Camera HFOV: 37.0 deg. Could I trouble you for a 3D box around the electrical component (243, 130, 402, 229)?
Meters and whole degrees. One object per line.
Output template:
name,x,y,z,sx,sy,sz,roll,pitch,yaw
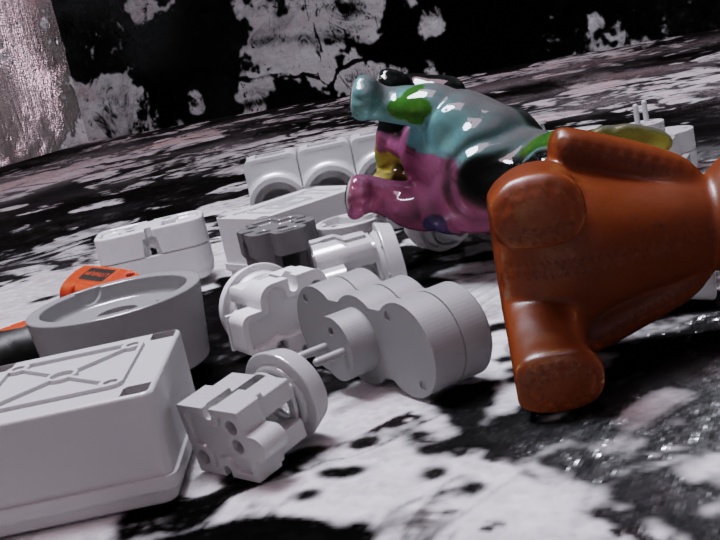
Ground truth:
electrical component,-0.026,-0.075,1.008,0.150,0.089,0.061,-12,13,0

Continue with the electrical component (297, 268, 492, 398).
electrical component,0.001,0.037,0.585,0.074,0.052,0.138,-20,15,-29

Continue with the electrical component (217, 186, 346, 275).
electrical component,-0.055,-0.031,0.919,0.113,0.057,0.078,-22,16,-36

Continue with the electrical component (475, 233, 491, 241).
electrical component,0.115,-0.055,0.876,0.055,0.055,0.047,0,22,43

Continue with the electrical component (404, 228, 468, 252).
electrical component,0.065,-0.036,0.862,0.043,0.043,0.062,-17,15,-21

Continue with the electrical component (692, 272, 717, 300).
electrical component,0.170,-0.001,0.611,0.055,0.045,0.045,-10,13,12

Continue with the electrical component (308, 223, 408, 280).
electrical component,0.000,0.000,0.739,0.057,0.058,0.078,-16,13,-4

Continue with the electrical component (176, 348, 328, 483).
electrical component,-0.049,0.068,0.516,0.066,0.048,0.055,0,25,44

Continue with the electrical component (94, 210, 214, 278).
electrical component,-0.179,-0.012,0.947,0.095,0.059,0.053,-13,13,-5

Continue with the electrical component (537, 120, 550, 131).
electrical component,0.169,-0.093,0.949,0.040,0.078,0.040,-17,-1,0

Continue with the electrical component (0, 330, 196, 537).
electrical component,-0.141,0.078,0.533,0.109,0.056,0.108,-12,13,1

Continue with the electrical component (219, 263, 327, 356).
electrical component,-0.053,0.026,0.676,0.078,0.058,0.057,-20,18,-32

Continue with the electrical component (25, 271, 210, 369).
electrical component,-0.146,0.045,0.668,0.108,0.060,0.108,-12,13,3

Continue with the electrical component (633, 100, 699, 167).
electrical component,0.252,-0.112,0.949,0.052,0.073,0.138,-1,17,39

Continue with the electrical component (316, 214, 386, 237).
electrical component,-0.003,-0.017,0.835,0.055,0.047,0.055,-12,13,3

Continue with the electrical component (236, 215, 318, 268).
electrical component,-0.059,-0.007,0.822,0.058,0.057,0.078,-17,14,-21
